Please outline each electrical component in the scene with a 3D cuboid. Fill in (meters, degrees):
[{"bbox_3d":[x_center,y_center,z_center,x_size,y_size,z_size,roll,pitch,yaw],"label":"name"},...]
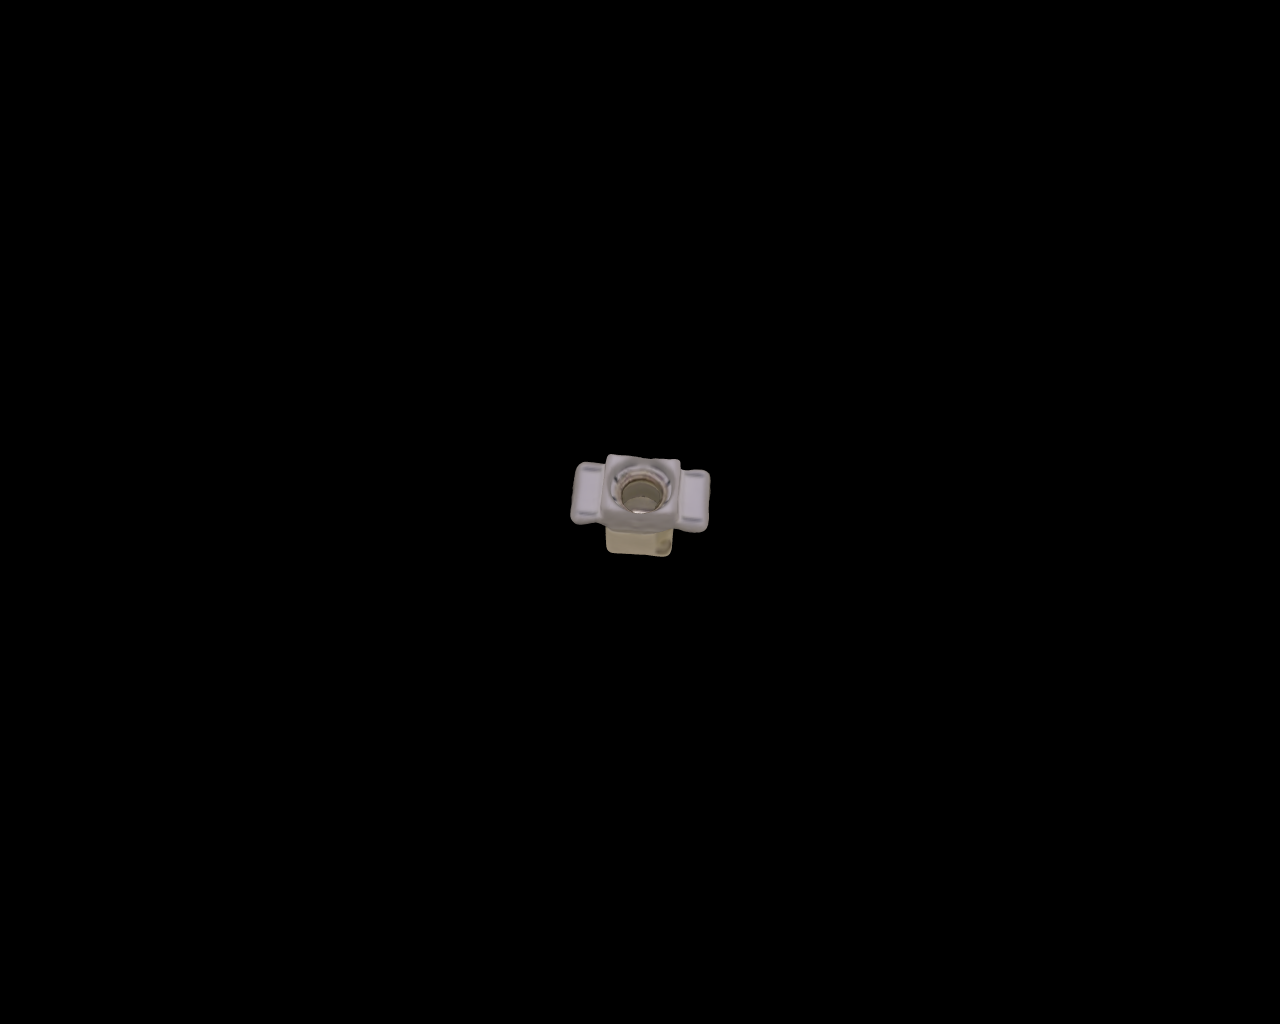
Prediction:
[{"bbox_3d":[0.001,-0.003,0.650,0.081,0.042,0.063,5,-31,3],"label":"electrical component"}]
